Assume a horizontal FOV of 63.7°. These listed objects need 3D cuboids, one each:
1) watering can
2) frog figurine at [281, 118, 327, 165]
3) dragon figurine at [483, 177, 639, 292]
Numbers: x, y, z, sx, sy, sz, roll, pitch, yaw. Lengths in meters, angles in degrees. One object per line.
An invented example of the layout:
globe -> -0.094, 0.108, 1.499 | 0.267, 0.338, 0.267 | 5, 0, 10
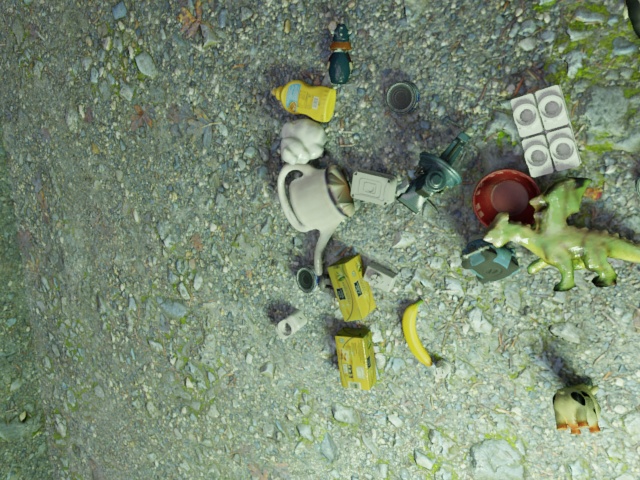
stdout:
watering can -> 0.005, -0.075, 1.487 | 0.222, 0.105, 0.346 | -18, 99, 31
frog figurine -> -0.057, -0.276, 1.435 | 0.138, 0.161, 0.121 | 47, 119, 10
dragon figurine -> 0.578, -0.024, 1.154 | 0.409, 0.124, 0.240 | -12, 107, 14
